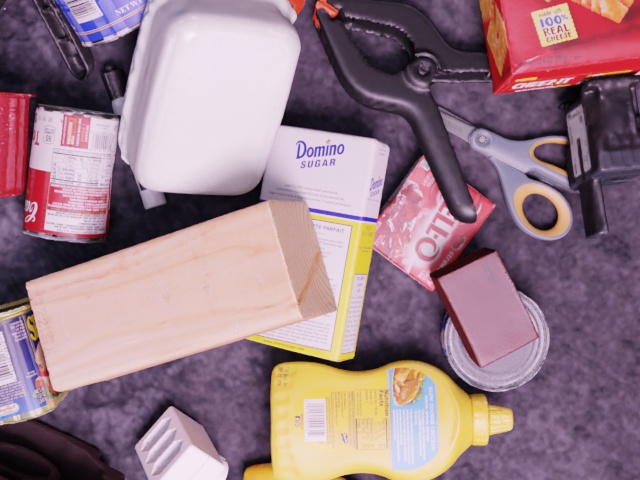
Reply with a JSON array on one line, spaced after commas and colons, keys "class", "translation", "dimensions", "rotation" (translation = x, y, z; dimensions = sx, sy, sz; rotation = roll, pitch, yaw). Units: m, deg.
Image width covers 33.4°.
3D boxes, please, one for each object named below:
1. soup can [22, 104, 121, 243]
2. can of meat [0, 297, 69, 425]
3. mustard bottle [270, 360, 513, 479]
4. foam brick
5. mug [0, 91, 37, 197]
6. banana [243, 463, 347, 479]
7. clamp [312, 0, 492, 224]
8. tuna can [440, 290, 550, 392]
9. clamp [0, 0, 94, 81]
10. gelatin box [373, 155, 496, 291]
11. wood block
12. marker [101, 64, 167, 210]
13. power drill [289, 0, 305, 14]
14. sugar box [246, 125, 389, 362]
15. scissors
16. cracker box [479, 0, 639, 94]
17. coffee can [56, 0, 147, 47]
[{"class": "soup can", "translation": [-0.196, -0.053, 0.847], "dimensions": [0.068, 0.068, 0.102], "rotation": [8, 96, -1]}, {"class": "can of meat", "translation": [-0.239, 0.094, 0.841], "dimensions": [0.057, 0.102, 0.084], "rotation": [-16, 94, -1]}, {"class": "mustard bottle", "translation": [0.057, 0.145, 0.854], "dimensions": [0.191, 0.058, 0.096], "rotation": [-1, 75, 2]}, {"class": "foam brick", "translation": [0.127, 0.051, 0.831], "dimensions": [0.053, 0.051, 0.078], "rotation": [-26, 91, 0]}, {"class": "mug", "translation": [-0.284, -0.078, 0.839], "dimensions": [0.117, 0.093, 0.081], "rotation": [4, 97, -2]}, {"class": "banana", "translation": [0.028, 0.240, 0.881], "dimensions": [0.198, 0.037, 0.069], "rotation": [44, 92, -2]}, {"class": "clamp", "translation": [0.079, -0.120, 0.854], "dimensions": [0.210, 0.036, 0.164], "rotation": [28, 74, 0]}, {"class": "tuna can", "translation": [0.142, 0.079, 0.877], "dimensions": [0.086, 0.034, 0.086], "rotation": [0, 92, -1]}, {"class": "clamp", "translation": [-0.226, -0.209, 0.846], "dimensions": [0.039, 0.120, 0.171], "rotation": [-3, 77, 38]}, {"class": "gelatin box", "translation": [0.088, -0.015, 0.874], "dimensions": [0.073, 0.030, 0.089], "rotation": [37, 92, -2]}, {"class": "wood block", "translation": [-0.104, 0.043, 0.813], "dimensions": [0.206, 0.090, 0.090], "rotation": [-18, 85, 17]}, {"class": "marker", "translation": [-0.153, -0.085, 0.874], "dimensions": [0.020, 0.020, 0.121], "rotation": [-18, 92, 0]}, {"class": "power drill", "translation": [-0.047, -0.271, 0.799], "dimensions": [0.184, 0.057, 0.188], "rotation": [43, 136, -10]}, {"class": "sugar box", "translation": [-0.005, 0.001, 0.855], "dimensions": [0.093, 0.048, 0.176], "rotation": [11, 90, 21]}, {"class": "scissors", "translation": [0.135, -0.061, 0.878], "dimensions": [0.201, 0.016, 0.096], "rotation": [14, 88, -2]}, {"class": "cracker box", "translation": [0.203, -0.231, 0.828], "dimensions": [0.164, 0.072, 0.214], "rotation": [-7, 85, -5]}, {"class": "coffee can", "translation": [-0.172, -0.232, 0.802], "dimensions": [0.103, 0.103, 0.140], "rotation": [-29, 116, 1]}]
